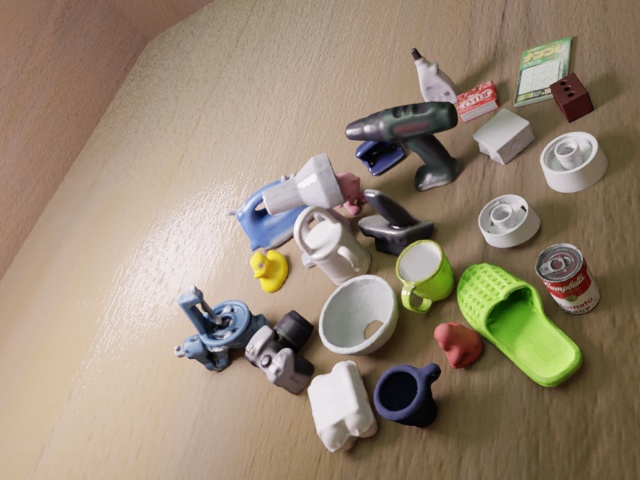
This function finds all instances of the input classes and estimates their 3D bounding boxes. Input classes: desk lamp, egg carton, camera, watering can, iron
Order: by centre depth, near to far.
[{"bbox_3d":[0.038,0.289,1.002,0.107,0.070,0.150,-35,38,13],"label":"egg carton"},{"bbox_3d":[-0.072,0.212,1.152,0.137,0.101,0.142,-51,38,-8],"label":"camera"},{"bbox_3d":[0.010,0.006,1.192,0.172,0.195,0.101,-2,54,42],"label":"watering can"},{"bbox_3d":[-0.013,-0.069,1.267,0.203,0.214,0.117,-33,39,15],"label":"desk lamp"},{"bbox_3d":[-0.102,-0.093,1.433,0.258,0.142,0.118,-37,38,10],"label":"iron"}]

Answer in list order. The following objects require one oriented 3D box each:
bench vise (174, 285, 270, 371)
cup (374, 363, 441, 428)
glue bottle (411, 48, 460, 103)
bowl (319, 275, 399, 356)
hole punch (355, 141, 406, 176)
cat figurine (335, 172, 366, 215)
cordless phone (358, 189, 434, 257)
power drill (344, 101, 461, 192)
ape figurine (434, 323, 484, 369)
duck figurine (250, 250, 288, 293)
[{"bbox_3d":[-0.244,0.194,1.230,0.207,0.220,0.121,-43,37,2],"label":"bench vise"},{"bbox_3d":[0.156,0.249,0.909,0.118,0.095,0.091,-40,37,6],"label":"cup"},{"bbox_3d":[0.259,-0.382,1.341,0.078,0.174,0.037,-16,46,33],"label":"glue bottle"},{"bbox_3d":[0.084,0.154,1.082,0.167,0.075,0.167,-25,41,24],"label":"bowl"},{"bbox_3d":[0.134,-0.225,1.378,0.108,0.091,0.101,-34,38,14],"label":"hole punch"},{"bbox_3d":[0.054,-0.122,1.335,0.067,0.118,0.127,-52,38,-9],"label":"cat figurine"},{"bbox_3d":[0.127,-0.052,1.144,0.147,0.186,0.094,10,63,47],"label":"cordless phone"},{"bbox_3d":[0.194,-0.199,1.200,0.229,0.209,0.075,-16,46,32],"label":"power drill"},{"bbox_3d":[0.218,0.164,0.933,0.076,0.092,0.078,-11,49,37],"label":"ape figurine"},{"bbox_3d":[-0.128,0.062,1.358,0.077,0.086,0.104,-17,45,32],"label":"duck figurine"}]
